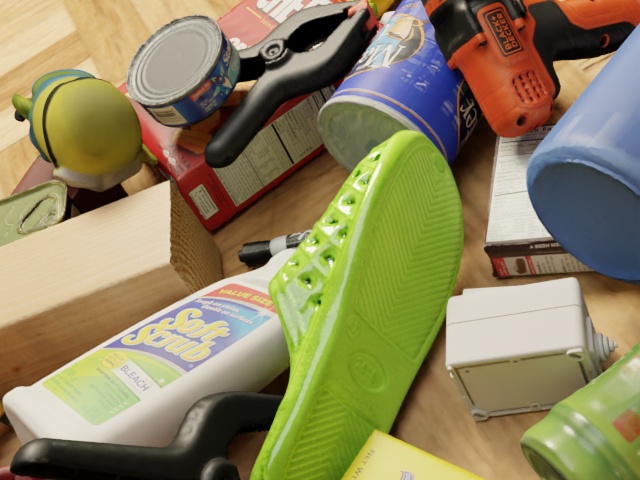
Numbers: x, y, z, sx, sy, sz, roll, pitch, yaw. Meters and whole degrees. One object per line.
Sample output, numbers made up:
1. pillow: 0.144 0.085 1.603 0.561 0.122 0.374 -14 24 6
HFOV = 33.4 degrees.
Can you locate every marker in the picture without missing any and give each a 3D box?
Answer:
1. marker: -0.005 0.001 0.800 0.121 0.020 0.020 -12 46 19

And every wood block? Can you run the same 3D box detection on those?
1. wood block: -0.183 0.047 0.803 0.206 0.090 0.091 -21 44 11

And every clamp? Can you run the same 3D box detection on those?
1. clamp: -0.032 -0.124 0.816 0.171 0.039 0.120 -25 55 12
2. clamp: -0.072 0.141 0.618 0.036 0.164 0.209 -26 10 39

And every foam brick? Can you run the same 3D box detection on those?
1. foam brick: -0.216 -0.037 0.925 0.078 0.053 0.051 4 53 33

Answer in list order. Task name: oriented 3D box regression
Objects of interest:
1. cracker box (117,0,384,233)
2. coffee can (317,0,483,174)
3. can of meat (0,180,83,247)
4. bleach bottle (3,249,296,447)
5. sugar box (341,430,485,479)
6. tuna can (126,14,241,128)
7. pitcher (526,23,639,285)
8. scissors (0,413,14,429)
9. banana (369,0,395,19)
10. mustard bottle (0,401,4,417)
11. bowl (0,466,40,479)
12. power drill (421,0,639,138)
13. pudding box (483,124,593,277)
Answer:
1. cracker box: -0.057 -0.127 0.906 0.213 0.072 0.164 -37 45 -7
2. coffee can: 0.077 -0.115 0.801 0.103 0.102 0.140 15 59 37
3. can of meat: -0.229 0.009 0.866 0.102 0.084 0.057 -20 44 11
4. bleach bottle: -0.078 0.073 0.718 0.250 0.068 0.103 -35 42 -27
5. sugar box: 0.080 0.178 0.575 0.176 0.048 0.093 16 60 39
6. tuna can: -0.103 -0.128 0.813 0.086 0.033 0.086 -16 53 22
7. pitcher: 0.243 -0.080 0.647 0.149 0.145 0.242 18 55 46
8. scissors: -0.149 0.134 0.760 0.202 0.016 0.096 26 65 41
9. banana: 0.079 -0.246 0.960 0.070 0.037 0.197 3 45 46
10. mustard bottle: -0.308 0.181 0.771 0.191 0.058 0.096 -42 45 -11
11. bowl: -0.201 0.215 0.666 0.162 0.055 0.162 -9 31 5
12. power drill: 0.159 -0.181 0.762 0.187 0.184 0.057 -24 -4 -21
13. pudding box: 0.162 -0.030 0.725 0.090 0.039 0.113 -5 47 24
